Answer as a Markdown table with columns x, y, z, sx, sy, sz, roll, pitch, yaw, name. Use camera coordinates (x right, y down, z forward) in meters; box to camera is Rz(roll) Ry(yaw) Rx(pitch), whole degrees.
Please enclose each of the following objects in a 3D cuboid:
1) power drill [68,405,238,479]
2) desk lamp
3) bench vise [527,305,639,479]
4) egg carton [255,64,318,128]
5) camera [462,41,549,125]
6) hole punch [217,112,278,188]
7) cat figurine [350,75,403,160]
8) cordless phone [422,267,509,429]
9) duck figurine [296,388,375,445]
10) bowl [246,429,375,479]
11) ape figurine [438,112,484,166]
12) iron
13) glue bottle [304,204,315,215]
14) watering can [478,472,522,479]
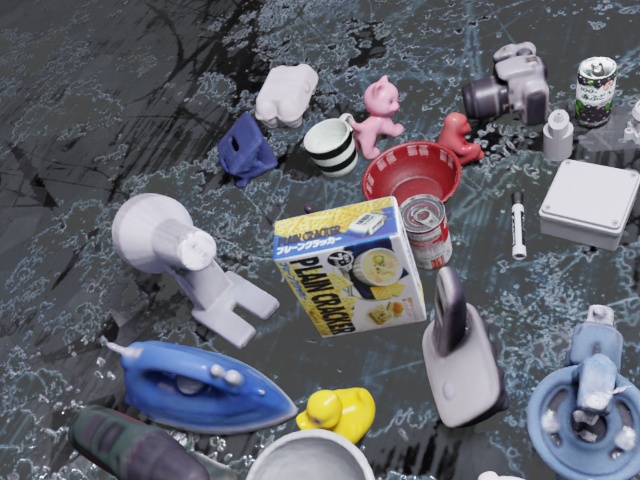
| x | y | z | sx | sy | sz | roll | pitch | yaw | name |
| --- | --- | --- | --- | --- | --- | --- | --- | --- | --- |
| -0.186 | 0.274 | 0.689 | 0.228 | 0.209 | 0.076 | 12 | 60 | 28 | power drill |
| -0.191 | 0.037 | 0.868 | 0.202 | 0.214 | 0.118 | 25 | 66 | 34 | desk lamp |
| 0.275 | 0.152 | 0.602 | 0.121 | 0.220 | 0.207 | -9 | 52 | 15 | bench vise |
| -0.066 | -0.295 | 1.169 | 0.107 | 0.070 | 0.150 | 3 | 56 | 23 | egg carton |
| 0.314 | -0.270 | 0.988 | 0.136 | 0.101 | 0.143 | -11 | 51 | 13 | camera |
| -0.147 | -0.172 | 1.092 | 0.101 | 0.091 | 0.108 | -29 | 50 | -2 | hole punch |
| 0.098 | -0.229 | 1.026 | 0.067 | 0.118 | 0.128 | 32 | 70 | 36 | cat figurine |
| 0.165 | 0.129 | 0.684 | 0.094 | 0.185 | 0.147 | -18 | 50 | 7 | cordless phone |
| 0.017 | 0.220 | 0.735 | 0.104 | 0.086 | 0.077 | -30 | 50 | -3 | duck figurine |
| -0.006 | 0.317 | 0.677 | 0.167 | 0.075 | 0.167 | -10 | 52 | 13 | bowl |
| 0.228 | -0.171 | 0.950 | 0.076 | 0.092 | 0.077 | -13 | 51 | 11 | ape figurine |
| -0.167 | 0.191 | 0.790 | 0.257 | 0.142 | 0.119 | 4 | 56 | 23 | iron |
| 0.008 | 0.003 | 0.846 | 0.037 | 0.173 | 0.078 | -20 | 50 | 5 | glue bottle |
| 0.191 | 0.279 | 0.553 | 0.173 | 0.194 | 0.100 | -38 | 51 | -10 | watering can |
